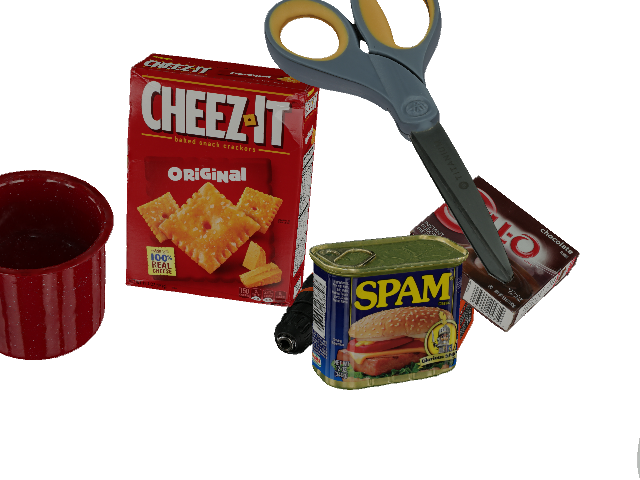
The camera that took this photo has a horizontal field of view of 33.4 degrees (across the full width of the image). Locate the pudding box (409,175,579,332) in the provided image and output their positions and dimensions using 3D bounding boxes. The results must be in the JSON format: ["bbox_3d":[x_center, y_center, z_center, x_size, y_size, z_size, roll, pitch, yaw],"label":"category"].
[{"bbox_3d":[0.142,0.010,0.887,0.089,0.113,0.039,-38,-21,-28],"label":"pudding box"}]

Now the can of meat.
[{"bbox_3d":[0.044,0.046,0.705,0.102,0.084,0.057,-5,18,-22],"label":"can of meat"}]

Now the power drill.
[{"bbox_3d":[0.061,0.078,1.148,0.188,0.057,0.184,9,29,21],"label":"power drill"}]

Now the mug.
[{"bbox_3d":[-0.178,0.024,0.635,0.093,0.081,0.117,28,45,21],"label":"mug"}]

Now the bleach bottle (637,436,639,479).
[{"bbox_3d":[0.282,0.090,0.703,0.103,0.068,0.250,12,24,25],"label":"bleach bottle"}]

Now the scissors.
[{"bbox_3d":[0.024,-0.059,0.488,0.096,0.202,0.016,-7,-37,3],"label":"scissors"}]

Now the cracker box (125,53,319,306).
[{"bbox_3d":[-0.093,-0.053,0.989,0.164,0.214,0.072,8,22,7],"label":"cracker box"}]
